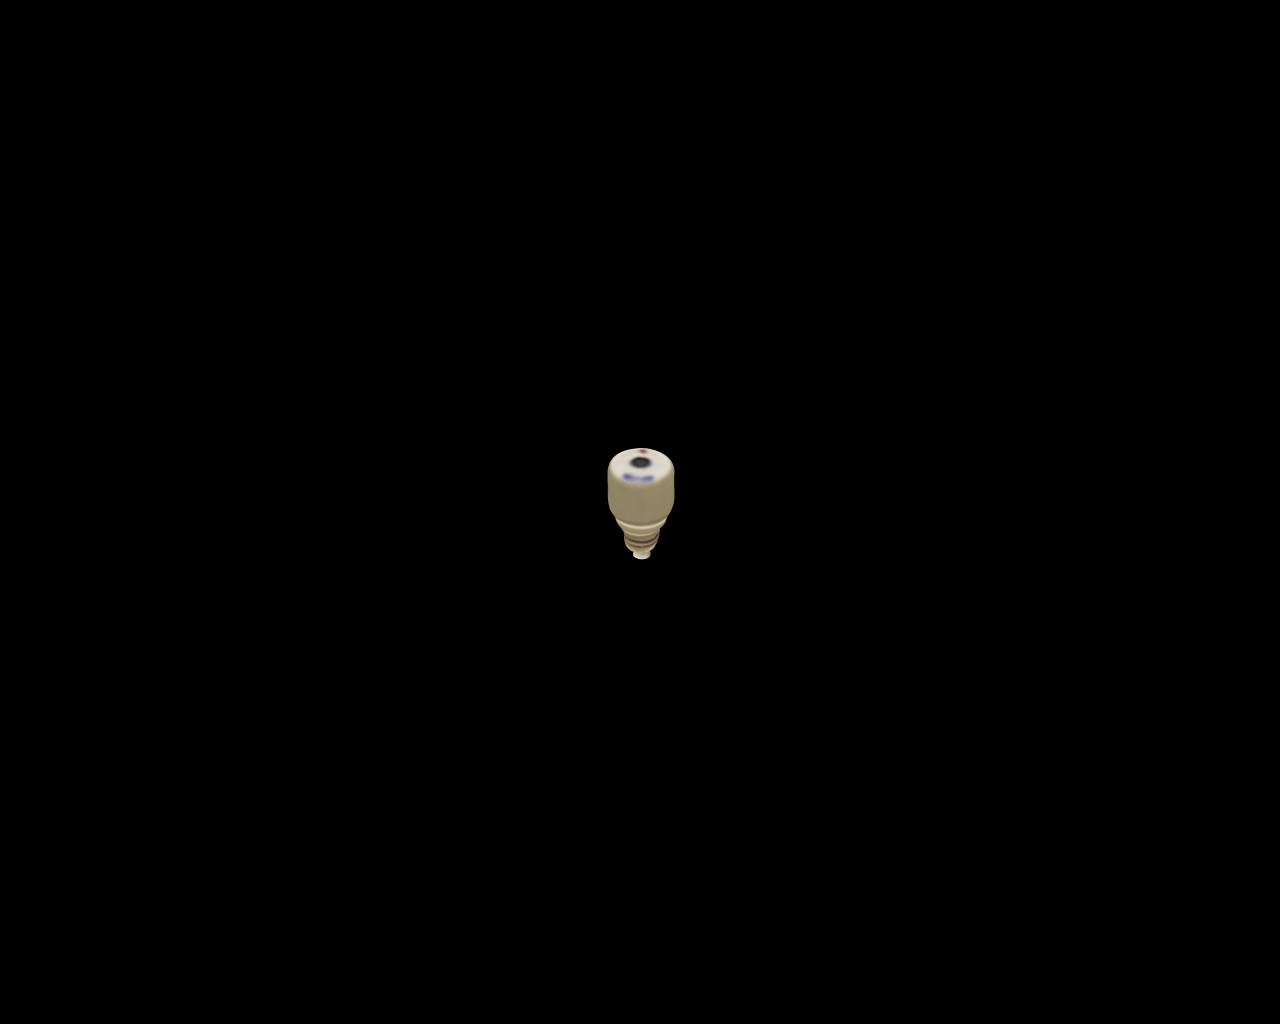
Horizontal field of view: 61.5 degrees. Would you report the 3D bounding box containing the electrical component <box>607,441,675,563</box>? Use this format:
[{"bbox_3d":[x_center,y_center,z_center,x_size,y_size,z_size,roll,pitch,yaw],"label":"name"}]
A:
[{"bbox_3d":[0.001,-0.003,0.650,0.040,0.078,0.040,0,38,0],"label":"electrical component"}]
